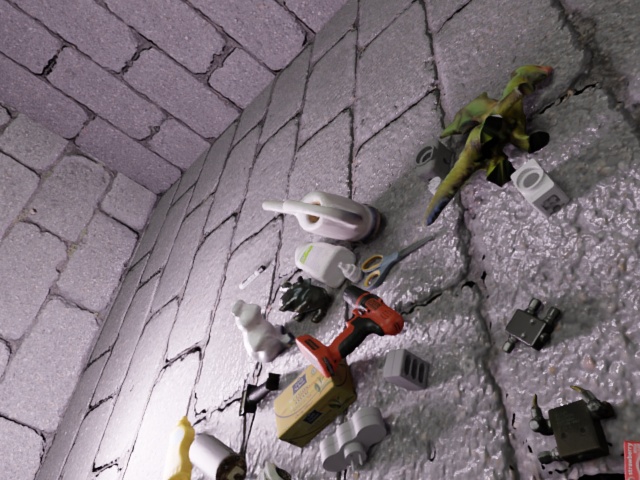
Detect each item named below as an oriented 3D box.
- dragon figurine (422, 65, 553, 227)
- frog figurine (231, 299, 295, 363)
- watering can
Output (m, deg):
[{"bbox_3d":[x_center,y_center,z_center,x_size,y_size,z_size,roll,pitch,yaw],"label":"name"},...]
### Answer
[{"bbox_3d":[0.323,-0.211,1.056,0.408,0.121,0.246,-43,19,9],"label":"dragon figurine"},{"bbox_3d":[-0.161,0.226,1.270,0.122,0.158,0.140,-51,26,12],"label":"frog figurine"},{"bbox_3d":[0.004,-0.064,1.272,0.349,0.223,0.104,14,90,62],"label":"watering can"}]
